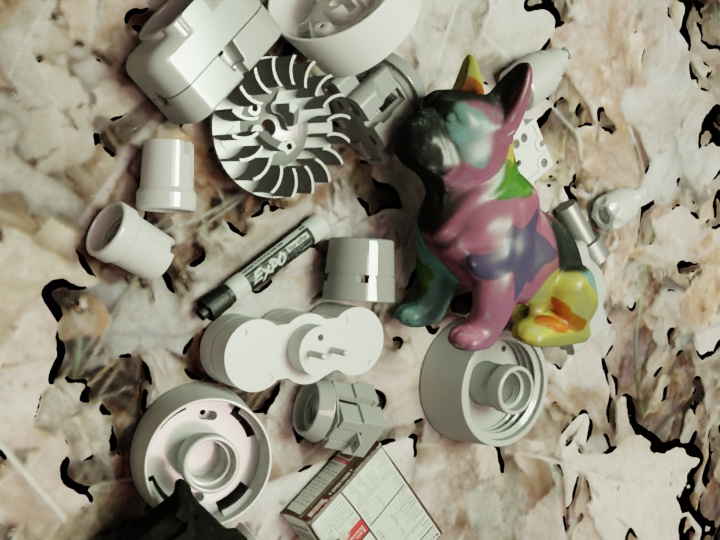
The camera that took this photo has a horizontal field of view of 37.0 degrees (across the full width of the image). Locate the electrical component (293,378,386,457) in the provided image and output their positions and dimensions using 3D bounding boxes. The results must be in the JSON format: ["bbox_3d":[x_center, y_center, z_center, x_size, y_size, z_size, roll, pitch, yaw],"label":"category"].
[{"bbox_3d":[-0.017,0.109,0.816,0.055,0.066,0.048,16,124,-28],"label":"electrical component"}]

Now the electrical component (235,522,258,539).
[{"bbox_3d":[-0.073,0.237,0.763,0.064,0.099,0.099,-45,119,-17],"label":"electrical component"}]

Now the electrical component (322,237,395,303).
[{"bbox_3d":[0.000,0.000,0.817,0.055,0.055,0.047,4,89,-37],"label":"electrical component"}]

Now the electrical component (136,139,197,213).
[{"bbox_3d":[-0.130,-0.063,0.724,0.040,0.040,0.046,3,88,-37],"label":"electrical component"}]

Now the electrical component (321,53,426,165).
[{"bbox_3d":[0.012,-0.127,0.811,0.057,0.058,0.078,-46,119,-21],"label":"electrical component"}]

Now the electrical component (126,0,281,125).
[{"bbox_3d":[-0.107,-0.152,0.722,0.095,0.054,0.059,-53,121,-20],"label":"electrical component"}]

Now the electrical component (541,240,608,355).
[{"bbox_3d":[0.180,0.021,0.954,0.056,0.050,0.089,-31,112,-30],"label":"electrical component"}]

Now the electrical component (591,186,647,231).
[{"bbox_3d":[0.246,-0.062,1.004,0.061,0.035,0.035,-30,112,-33],"label":"electrical component"}]

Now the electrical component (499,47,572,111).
[{"bbox_3d":[0.154,-0.168,0.921,0.078,0.040,0.040,-39,116,-27],"label":"electrical component"}]

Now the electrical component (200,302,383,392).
[{"bbox_3d":[-0.038,0.057,0.782,0.138,0.074,0.052,-6,98,-36],"label":"electrical component"}]

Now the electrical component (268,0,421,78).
[{"bbox_3d":[-0.009,-0.188,0.767,0.064,0.099,0.099,44,69,-38],"label":"electrical component"}]

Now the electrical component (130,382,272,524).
[{"bbox_3d":[-0.111,0.130,0.757,0.099,0.064,0.099,-1,93,-23],"label":"electrical component"}]

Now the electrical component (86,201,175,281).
[{"bbox_3d":[-0.151,-0.018,0.713,0.046,0.040,0.040,35,74,-40],"label":"electrical component"}]

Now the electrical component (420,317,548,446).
[{"bbox_3d":[0.111,0.096,0.905,0.108,0.060,0.108,-4,97,-36],"label":"electrical component"}]

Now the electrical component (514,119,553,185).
[{"bbox_3d":[0.122,-0.097,0.896,0.048,0.055,0.066,-40,116,-27],"label":"electrical component"}]
